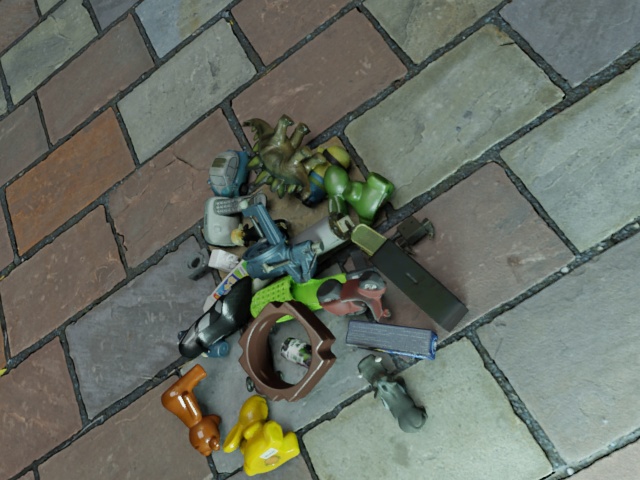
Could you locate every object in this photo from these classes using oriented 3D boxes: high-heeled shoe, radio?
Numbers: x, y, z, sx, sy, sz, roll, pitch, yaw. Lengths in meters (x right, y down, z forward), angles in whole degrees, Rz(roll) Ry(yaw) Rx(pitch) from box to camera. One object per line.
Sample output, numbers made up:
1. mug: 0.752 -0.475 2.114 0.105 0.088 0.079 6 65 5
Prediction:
1. high-heeled shoe: -0.270 0.195 1.385 0.145 0.086 0.249 2 55 50
2. radio: 0.224 0.103 1.211 0.073 0.131 0.230 -47 61 3

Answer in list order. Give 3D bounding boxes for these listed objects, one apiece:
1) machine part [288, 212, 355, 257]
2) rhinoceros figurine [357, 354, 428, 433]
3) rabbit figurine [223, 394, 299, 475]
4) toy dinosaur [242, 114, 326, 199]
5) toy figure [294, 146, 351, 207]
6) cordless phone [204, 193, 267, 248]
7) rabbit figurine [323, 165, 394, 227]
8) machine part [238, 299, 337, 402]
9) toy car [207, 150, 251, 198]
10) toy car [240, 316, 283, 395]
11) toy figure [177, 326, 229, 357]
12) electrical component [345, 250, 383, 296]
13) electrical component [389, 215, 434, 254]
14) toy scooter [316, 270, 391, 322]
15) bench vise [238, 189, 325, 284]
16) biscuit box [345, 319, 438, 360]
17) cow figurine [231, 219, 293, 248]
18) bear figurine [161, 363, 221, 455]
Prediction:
1. machine part: -0.003 -0.004 1.340 0.243 0.079 0.079 -32 58 45
2. rhinoceros figurine: 0.153 0.337 1.175 0.073 0.112 0.190 -42 69 8
3. rabbit figurine: -0.147 0.458 1.281 0.162 0.121 0.173 -43 47 16
4. toy dinosaur: -0.116 -0.239 1.458 0.198 0.105 0.472 -46 42 20
5. toy figure: 0.011 -0.168 1.428 0.089 0.082 0.180 33 86 33
6. cordless phone: -0.229 -0.056 1.496 0.184 0.088 0.146 -9 69 16
7. rabbit figurine: 0.081 -0.118 1.363 0.170 0.121 0.159 30 108 14
8. machine part: -0.076 0.255 1.251 0.202 0.087 0.201 44 103 26
9. toy car: -0.265 -0.196 1.548 0.109 0.102 0.161 12 79 26
10. toy car: -0.149 0.288 1.356 0.089 0.053 0.202 -14 65 3
11. toy figure: -0.316 0.275 1.432 0.155 0.064 0.057 8 112 30
12. electrical component: 0.103 0.085 1.295 0.075 0.048 0.119 -14 96 18
13. electrical component: 0.226 -0.014 1.303 0.102 0.045 0.078 -44 33 2
14. toy scooter: 0.089 0.141 1.242 0.184 0.135 0.075 -18 35 34
15. bench vise: -0.111 0.002 1.291 0.224 0.240 0.129 -14 23 39
16. biscuit box: 0.165 0.229 1.235 0.203 0.059 0.063 4 73 26
17. cow figurine: -0.161 -0.016 1.421 0.167 0.098 0.068 -10 86 6
18. bear figurine: -0.302 0.432 1.353 0.196 0.120 0.132 45 49 4
